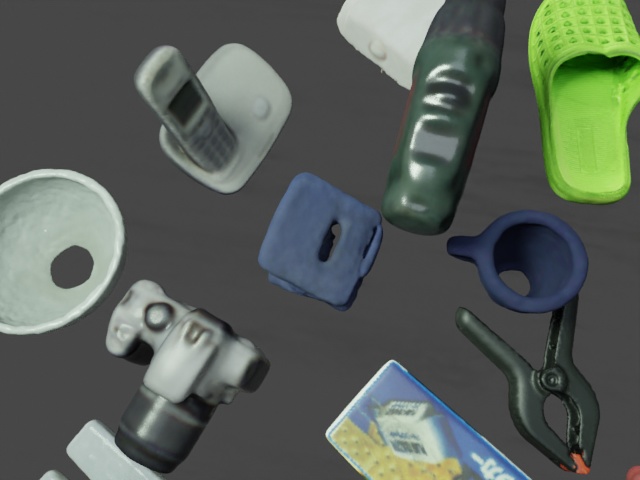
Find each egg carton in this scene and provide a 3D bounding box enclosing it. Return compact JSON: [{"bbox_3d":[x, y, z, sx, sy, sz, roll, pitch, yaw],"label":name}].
[{"bbox_3d":[0.096,-0.230,0.632,0.150,0.069,0.107,43,79,16],"label":"egg carton"}]

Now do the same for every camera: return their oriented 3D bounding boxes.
[{"bbox_3d":[-0.138,0.124,0.514,0.143,0.101,0.137,27,76,13],"label":"camera"}]

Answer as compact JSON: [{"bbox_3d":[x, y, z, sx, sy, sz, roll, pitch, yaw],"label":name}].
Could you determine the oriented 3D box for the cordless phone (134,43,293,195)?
[{"bbox_3d":[-0.102,-0.142,0.556,0.094,0.185,0.148,25,75,12],"label":"cordless phone"}]

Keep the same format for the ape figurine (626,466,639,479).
[{"bbox_3d":[0.294,0.207,0.458,0.077,0.092,0.076,19,74,11],"label":"ape figurine"}]

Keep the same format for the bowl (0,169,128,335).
[{"bbox_3d":[-0.264,0.018,0.573,0.167,0.075,0.167,-1,71,4],"label":"bowl"}]

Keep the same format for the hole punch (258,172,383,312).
[{"bbox_3d":[0.005,0.002,0.549,0.101,0.091,0.109,20,74,11],"label":"hole punch"}]

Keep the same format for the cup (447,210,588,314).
[{"bbox_3d":[0.170,0.027,0.526,0.117,0.095,0.092,11,73,8],"label":"cup"}]

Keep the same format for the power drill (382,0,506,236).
[{"bbox_3d":[0.108,-0.101,0.514,0.075,0.208,0.230,14,73,9],"label":"power drill"}]

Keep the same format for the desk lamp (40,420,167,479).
[{"bbox_3d":[-0.174,0.235,0.420,0.203,0.214,0.118,34,77,14],"label":"desk lamp"}]
